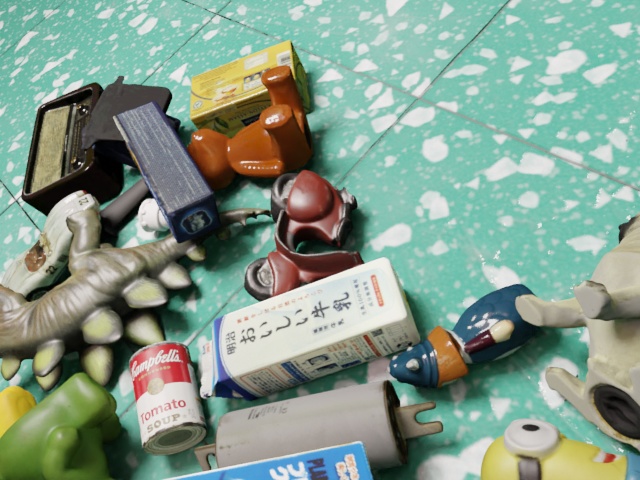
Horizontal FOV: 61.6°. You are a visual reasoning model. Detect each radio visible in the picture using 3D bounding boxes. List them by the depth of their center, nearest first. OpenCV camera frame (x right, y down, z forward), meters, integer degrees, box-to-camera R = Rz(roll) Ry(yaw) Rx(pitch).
[{"bbox_3d":[-0.402,-0.151,0.888,0.131,0.073,0.230,-21,54,10],"label":"radio"}]

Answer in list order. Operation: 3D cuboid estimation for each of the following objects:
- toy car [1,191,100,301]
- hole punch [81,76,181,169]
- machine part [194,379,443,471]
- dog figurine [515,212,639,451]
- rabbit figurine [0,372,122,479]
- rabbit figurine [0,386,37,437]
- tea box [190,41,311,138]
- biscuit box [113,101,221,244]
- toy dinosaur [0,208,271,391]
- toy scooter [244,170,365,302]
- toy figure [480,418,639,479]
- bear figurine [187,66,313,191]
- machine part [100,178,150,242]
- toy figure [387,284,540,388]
[{"bbox_3d":[-0.382,0.017,0.765,0.201,0.056,0.074,-50,53,9],"label":"toy car"},{"bbox_3d":[-0.283,-0.172,0.826,0.116,0.092,0.142,10,67,8],"label":"hole punch"},{"bbox_3d":[-0.008,0.185,0.507,0.243,0.079,0.079,-15,55,14],"label":"machine part"},{"bbox_3d":[0.293,0.066,0.456,0.190,0.121,0.172,-24,95,-20],"label":"dog figurine"},{"bbox_3d":[-0.239,0.243,0.531,0.170,0.121,0.159,41,44,14],"label":"rabbit figurine"},{"bbox_3d":[-0.414,0.182,0.596,0.162,0.122,0.173,-46,72,33],"label":"rabbit figurine"},{"bbox_3d":[-0.106,-0.219,0.810,0.170,0.068,0.098,-15,55,14],"label":"tea box"},{"bbox_3d":[-0.196,-0.090,0.686,0.063,0.059,0.203,-26,57,-16],"label":"biscuit box"},{"bbox_3d":[-0.273,0.066,0.687,0.471,0.105,0.199,-38,60,-6],"label":"toy dinosaur"},{"bbox_3d":[-0.001,-0.002,0.625,0.135,0.075,0.184,6,59,16],"label":"toy scooter"},{"bbox_3d":[0.213,0.199,0.405,0.180,0.082,0.089,17,67,28],"label":"toy figure"},{"bbox_3d":[-0.113,-0.135,0.727,0.196,0.131,0.120,-8,53,11],"label":"bear figurine"},{"bbox_3d":[-0.303,-0.050,0.807,0.139,0.039,0.084,-44,45,-5],"label":"machine part"},{"bbox_3d":[0.138,0.097,0.510,0.154,0.064,0.058,-32,62,0],"label":"toy figure"}]
